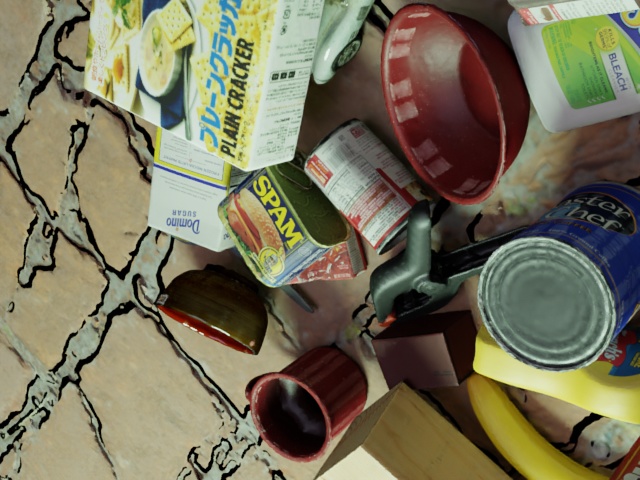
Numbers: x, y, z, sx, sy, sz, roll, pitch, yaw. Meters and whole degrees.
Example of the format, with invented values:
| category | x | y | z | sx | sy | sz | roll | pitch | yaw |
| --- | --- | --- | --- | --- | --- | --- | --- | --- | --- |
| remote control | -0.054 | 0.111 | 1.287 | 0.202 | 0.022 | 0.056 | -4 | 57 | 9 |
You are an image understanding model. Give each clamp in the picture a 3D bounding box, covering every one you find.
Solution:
| category | x | y | z | sx | sy | sz | roll | pitch | yaw |
| --- | --- | --- | --- | --- | --- | --- | --- | --- | --- |
| clamp | 0.104 | 0.025 | 0.907 | 0.120 | 0.039 | 0.172 | 13 | 147 | -14 |

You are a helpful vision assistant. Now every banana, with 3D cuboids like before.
| category | x | y | z | sx | sy | sz | roll | pitch | yaw |
| --- | --- | --- | --- | --- | --- | --- | --- | --- | --- |
| banana | 0.205 | 0.188 | 0.923 | 0.198 | 0.037 | 0.070 | 29 | 107 | 22 |

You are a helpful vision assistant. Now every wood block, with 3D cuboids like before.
| category | x | y | z | sx | sy | sz | roll | pitch | yaw |
| --- | --- | --- | --- | --- | --- | --- | --- | --- | --- |
| wood block | 0.109 | 0.237 | 0.942 | 0.206 | 0.090 | 0.091 | 42 | 136 | -1 |

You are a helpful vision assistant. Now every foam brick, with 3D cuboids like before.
| category | x | y | z | sx | sy | sz | roll | pitch | yaw |
| --- | --- | --- | --- | --- | --- | --- | --- | --- | --- |
| foam brick | 0.096 | 0.099 | 0.952 | 0.078 | 0.051 | 0.053 | -10 | 104 | 38 |

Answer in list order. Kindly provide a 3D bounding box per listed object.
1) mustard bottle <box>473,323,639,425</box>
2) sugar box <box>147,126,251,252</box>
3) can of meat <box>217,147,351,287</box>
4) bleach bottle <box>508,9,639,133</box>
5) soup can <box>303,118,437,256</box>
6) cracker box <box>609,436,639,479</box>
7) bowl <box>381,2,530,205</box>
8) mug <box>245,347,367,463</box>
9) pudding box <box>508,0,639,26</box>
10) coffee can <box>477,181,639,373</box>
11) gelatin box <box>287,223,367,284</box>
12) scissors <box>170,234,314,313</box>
| category | x | y | z | sx | sy | sz | roll | pitch | yaw |
| --- | --- | --- | --- | --- | --- | --- | --- | --- | --- |
| mustard bottle | 0.224 | 0.099 | 0.832 | 0.192 | 0.096 | 0.058 | 17 | 118 | 29 |
| sugar box | -0.110 | -0.087 | 1.015 | 0.093 | 0.048 | 0.176 | 20 | 114 | 29 |
| can of meat | -0.034 | -0.019 | 0.956 | 0.084 | 0.057 | 0.102 | -39 | 78 | 38 |
| bleach bottle | 0.261 | -0.153 | 0.726 | 0.251 | 0.068 | 0.102 | -16 | 99 | 36 |
| soup can | 0.042 | -0.046 | 0.919 | 0.102 | 0.068 | 0.069 | 48 | 128 | 10 |
| cracker box | 0.323 | 0.204 | 0.762 | 0.214 | 0.163 | 0.072 | 17 | 116 | 29 |
| bowl | 0.113 | -0.111 | 0.828 | 0.162 | 0.055 | 0.162 | 49 | 150 | 40 |
| mug | -0.017 | 0.153 | 1.034 | 0.117 | 0.081 | 0.093 | 9 | 113 | 32 |
| pudding box | 0.183 | -0.209 | 0.735 | 0.090 | 0.039 | 0.113 | -2 | 65 | 36 |
| coffee can | 0.193 | 0.024 | 0.794 | 0.103 | 0.140 | 0.103 | 14 | 116 | 31 |
| gelatin box | -0.007 | 0.001 | 0.998 | 0.089 | 0.030 | 0.073 | -6 | 104 | 36 |
| scissors | -0.092 | 0.012 | 1.071 | 0.096 | 0.016 | 0.202 | -39 | 83 | 37 |
